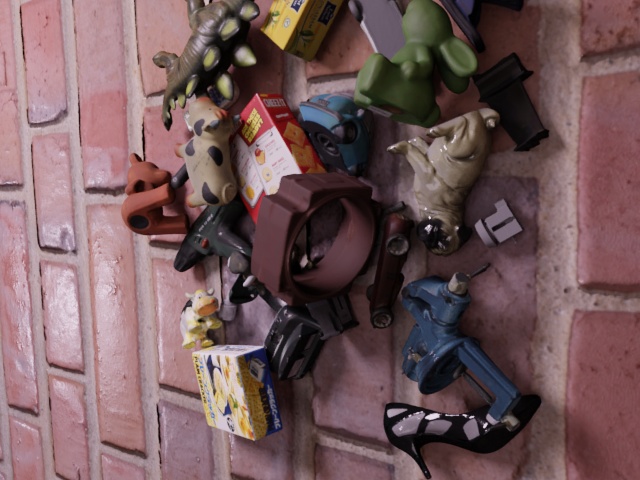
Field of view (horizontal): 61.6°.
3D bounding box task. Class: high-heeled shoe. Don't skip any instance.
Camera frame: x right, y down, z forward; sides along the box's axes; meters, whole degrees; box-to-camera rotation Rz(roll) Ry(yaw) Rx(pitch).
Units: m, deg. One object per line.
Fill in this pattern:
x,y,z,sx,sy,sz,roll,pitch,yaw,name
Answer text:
0.220,0.277,0.872,0.249,0.086,0.145,-37,45,11,high-heeled shoe

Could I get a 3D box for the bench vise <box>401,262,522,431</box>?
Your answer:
0.214,0.169,0.804,0.241,0.129,0.223,49,126,37,bench vise

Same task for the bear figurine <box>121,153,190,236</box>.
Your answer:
-0.339,-0.099,1.109,0.132,0.196,0.120,-11,131,5,bear figurine

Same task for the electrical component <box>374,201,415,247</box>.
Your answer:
0.113,-0.024,0.913,0.094,0.021,0.063,-30,80,32,electrical component

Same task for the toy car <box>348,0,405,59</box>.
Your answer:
0.111,-0.333,0.861,0.073,0.056,0.201,-28,82,24,toy car

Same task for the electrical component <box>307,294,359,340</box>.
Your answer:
0.016,0.111,0.959,0.048,0.075,0.119,-25,79,32,electrical component

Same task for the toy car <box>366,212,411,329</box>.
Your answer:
0.112,0.052,0.868,0.053,0.089,0.201,4,116,-6,toy car

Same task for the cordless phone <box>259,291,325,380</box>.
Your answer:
-0.080,0.164,1.031,0.184,0.088,0.146,40,116,34,cordless phone

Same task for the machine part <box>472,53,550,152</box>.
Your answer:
0.282,-0.196,0.781,0.084,0.039,0.139,-26,80,26,machine part

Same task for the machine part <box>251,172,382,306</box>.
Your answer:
-0.002,-0.003,0.866,0.087,0.201,0.201,33,120,42,machine part

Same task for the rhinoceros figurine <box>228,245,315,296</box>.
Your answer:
-0.088,0.045,0.950,0.112,0.190,0.073,-48,63,10,rhinoceros figurine

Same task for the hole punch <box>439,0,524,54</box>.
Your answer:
0.220,-0.340,0.752,0.092,0.142,0.116,-41,84,25,hole punch

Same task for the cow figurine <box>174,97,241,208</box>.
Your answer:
-0.195,-0.156,0.965,0.127,0.085,0.194,3,109,36,cow figurine

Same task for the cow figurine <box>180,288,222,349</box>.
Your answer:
-0.247,0.147,1.104,0.167,0.068,0.098,-62,41,43,cow figurine

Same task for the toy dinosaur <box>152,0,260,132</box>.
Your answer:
-0.188,-0.371,0.983,0.471,0.105,0.199,-51,55,32,toy dinosaur

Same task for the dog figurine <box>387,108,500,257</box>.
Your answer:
0.211,-0.082,0.808,0.172,0.121,0.190,-21,95,44,dog figurine

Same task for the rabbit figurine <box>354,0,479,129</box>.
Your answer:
0.145,-0.258,0.766,0.159,0.121,0.170,22,92,4,rabbit figurine

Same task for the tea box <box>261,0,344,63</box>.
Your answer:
-0.021,-0.404,0.909,0.169,0.068,0.098,-59,46,21,tea box

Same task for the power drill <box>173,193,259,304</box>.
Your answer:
-0.192,0.031,1.067,0.232,0.086,0.207,-55,52,20,power drill

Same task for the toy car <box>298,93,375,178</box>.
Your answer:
0.043,-0.184,0.884,0.109,0.161,0.103,30,73,38,toy car
